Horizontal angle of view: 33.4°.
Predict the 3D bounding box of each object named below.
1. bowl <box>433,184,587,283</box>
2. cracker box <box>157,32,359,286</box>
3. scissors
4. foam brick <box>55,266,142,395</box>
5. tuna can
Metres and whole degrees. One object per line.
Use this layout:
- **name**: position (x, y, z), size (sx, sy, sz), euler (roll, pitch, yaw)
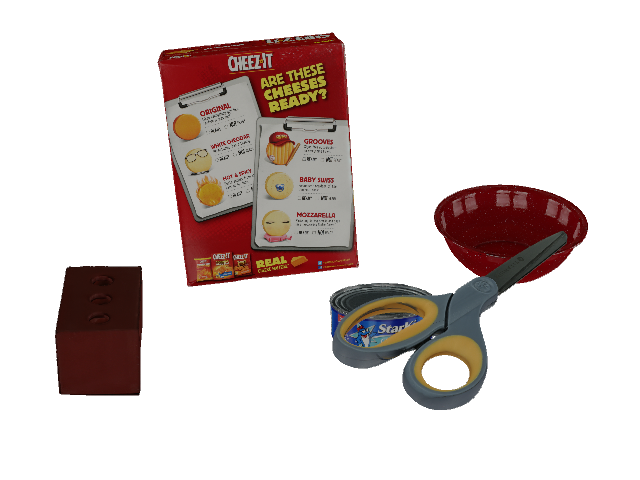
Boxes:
- **bowl**: position (0.201, -0.001, 1.143), size (0.162, 0.055, 0.162), euler (-1, 30, 0)
- **cracker box**: position (-0.054, -0.074, 0.984), size (0.164, 0.214, 0.072), euler (-7, 20, -5)
- **scissors**: position (0.102, 0.045, 0.637), size (0.201, 0.016, 0.096), euler (-16, 43, -28)
- **foam brick**: position (-0.144, 0.059, 0.702), size (0.053, 0.051, 0.078), euler (0, 30, -9)
- **tuna can**: position (0.050, 0.063, 0.876), size (0.086, 0.034, 0.086), euler (-1, 15, 0)
